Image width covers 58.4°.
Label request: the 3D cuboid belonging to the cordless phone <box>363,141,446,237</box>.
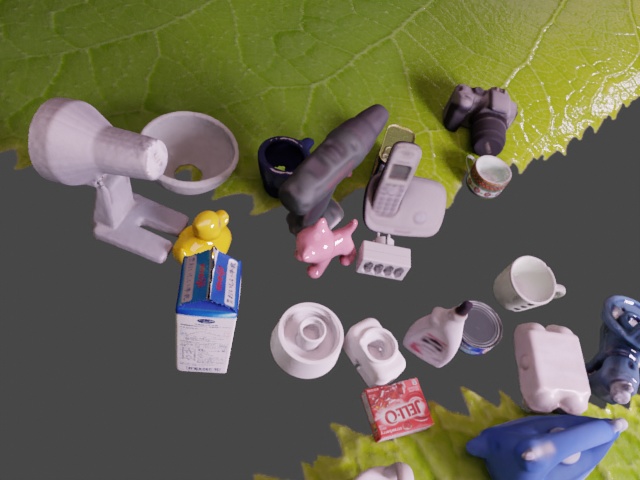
[{"bbox_3d":[0.158,-0.089,0.979,0.148,0.185,0.094,4,56,-12],"label":"cordless phone"}]

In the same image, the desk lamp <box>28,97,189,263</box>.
[{"bbox_3d":[-0.301,-0.092,0.844,0.203,0.213,0.118,22,55,0],"label":"desk lamp"}]

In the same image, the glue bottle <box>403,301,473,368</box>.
[{"bbox_3d":[0.184,0.131,0.849,0.078,0.173,0.037,29,55,6],"label":"glue bottle"}]

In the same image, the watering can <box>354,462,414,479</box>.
[{"bbox_3d":[0.082,0.324,0.683,0.173,0.194,0.101,-1,58,-15],"label":"watering can"}]

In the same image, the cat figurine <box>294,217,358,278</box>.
[{"bbox_3d":[0.008,0.003,0.921,0.128,0.117,0.067,-25,66,-27],"label":"cat figurine"}]

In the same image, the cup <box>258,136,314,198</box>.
[{"bbox_3d":[-0.059,-0.126,1.002,0.091,0.095,0.118,41,57,13],"label":"cup"}]

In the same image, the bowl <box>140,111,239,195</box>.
[{"bbox_3d":[-0.225,-0.136,0.978,0.167,0.074,0.167,7,56,-10],"label":"bowl"}]

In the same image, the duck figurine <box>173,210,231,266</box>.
[{"bbox_3d":[-0.183,-0.008,0.898,0.077,0.086,0.105,42,57,14],"label":"duck figurine"}]

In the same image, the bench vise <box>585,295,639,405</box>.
[{"bbox_3d":[0.509,0.157,0.888,0.121,0.219,0.207,16,55,-4],"label":"bench vise"}]

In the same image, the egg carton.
[{"bbox_3d":[0.363,0.204,0.911,0.107,0.069,0.150,8,56,-9],"label":"egg carton"}]

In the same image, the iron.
[{"bbox_3d":[0.347,0.288,0.807,0.259,0.141,0.118,-10,61,-20],"label":"iron"}]

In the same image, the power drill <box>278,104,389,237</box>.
[{"bbox_3d":[0.015,-0.098,0.934,0.075,0.208,0.230,37,56,11],"label":"power drill"}]

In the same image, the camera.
[{"bbox_3d":[0.336,-0.248,1.182,0.143,0.101,0.137,15,55,-4],"label":"camera"}]
